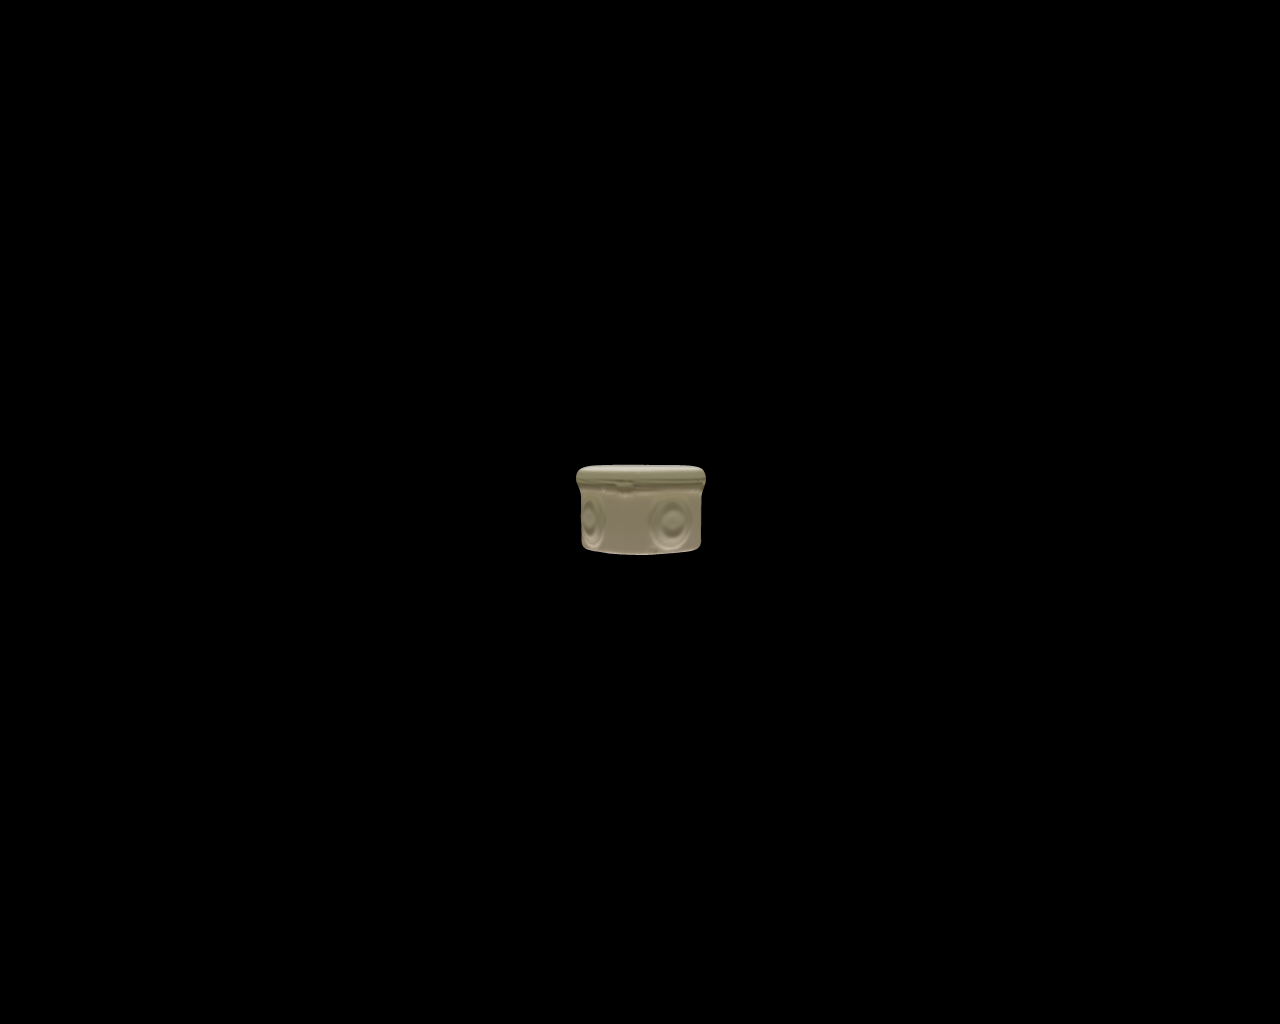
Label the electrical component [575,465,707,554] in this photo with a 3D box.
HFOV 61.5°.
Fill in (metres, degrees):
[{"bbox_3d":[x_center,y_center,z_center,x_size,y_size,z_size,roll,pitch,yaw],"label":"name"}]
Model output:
[{"bbox_3d":[0.001,-0.003,0.650,0.080,0.051,0.080,0,3,0],"label":"electrical component"}]
